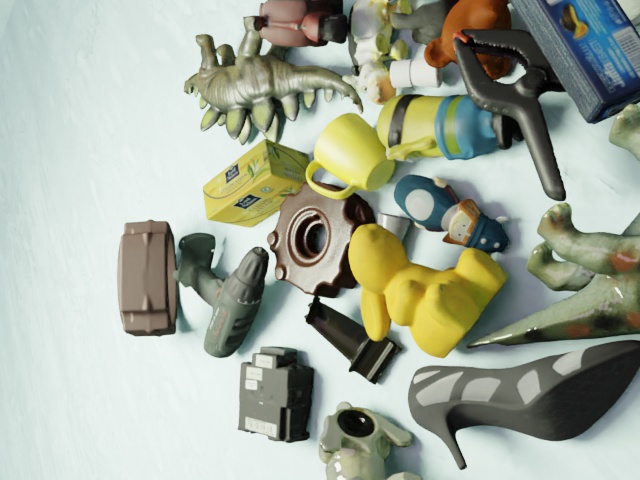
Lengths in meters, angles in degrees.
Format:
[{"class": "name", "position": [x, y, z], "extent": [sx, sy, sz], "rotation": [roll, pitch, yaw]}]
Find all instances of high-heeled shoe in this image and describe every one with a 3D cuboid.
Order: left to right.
[{"class": "high-heeled shoe", "position": [0.209, 0.147, 0.587], "extent": [0.249, 0.086, 0.145], "rotation": [-36, 28, 14]}]

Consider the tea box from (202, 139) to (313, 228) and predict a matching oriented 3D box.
[{"class": "tea box", "position": [-0.104, -0.087, 0.879], "extent": [0.170, 0.098, 0.068], "rotation": [-28, 64, 39]}]

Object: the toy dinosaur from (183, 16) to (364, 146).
[{"class": "toy dinosaur", "position": [-0.106, -0.264, 0.915], "extent": [0.472, 0.105, 0.198], "rotation": [7, 94, 45]}]

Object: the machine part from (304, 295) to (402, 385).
[{"class": "machine part", "position": [0.037, 0.131, 0.732], "extent": [0.139, 0.039, 0.084], "rotation": [38, 115, 16]}]

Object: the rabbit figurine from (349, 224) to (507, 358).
[{"class": "rabbit figurine", "position": [0.106, 0.051, 0.636], "extent": [0.173, 0.122, 0.162], "rotation": [37, 147, 10]}]

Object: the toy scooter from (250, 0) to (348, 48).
[{"class": "toy scooter", "position": [-0.030, -0.323, 0.789], "extent": [0.184, 0.135, 0.075], "rotation": [-90, 1, -60]}]

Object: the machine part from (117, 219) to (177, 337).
[{"class": "machine part", "position": [-0.314, 0.074, 0.990], "extent": [0.201, 0.087, 0.201], "rotation": [127, 139, -73]}]

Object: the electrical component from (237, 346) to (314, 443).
[{"class": "electrical component", "position": [-0.068, 0.230, 0.820], "extent": [0.115, 0.058, 0.134], "rotation": [-2, 82, 41]}]

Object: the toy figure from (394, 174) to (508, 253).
[{"class": "toy figure", "position": [0.157, -0.029, 0.655], "extent": [0.155, 0.058, 0.064], "rotation": [38, 148, 38]}]

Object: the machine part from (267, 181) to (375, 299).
[{"class": "machine part", "position": [-0.002, -0.002, 0.798], "extent": [0.179, 0.056, 0.179], "rotation": [-9, 77, 41]}]

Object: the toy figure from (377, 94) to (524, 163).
[{"class": "toy figure", "position": [0.154, -0.140, 0.658], "extent": [0.180, 0.082, 0.089], "rotation": [2, 89, 45]}]

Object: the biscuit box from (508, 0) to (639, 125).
[{"class": "biscuit box", "position": [0.239, -0.212, 0.513], "extent": [0.059, 0.062, 0.202], "rotation": [-26, 78, 8]}]

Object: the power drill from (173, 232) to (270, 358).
[{"class": "power drill", "position": [-0.168, 0.068, 0.917], "extent": [0.208, 0.086, 0.231], "rotation": [37, 121, 36]}]

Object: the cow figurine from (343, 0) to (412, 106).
[{"class": "cow figurine", "position": [0.071, -0.269, 0.765], "extent": [0.098, 0.068, 0.167], "rotation": [-1, 79, 48]}]

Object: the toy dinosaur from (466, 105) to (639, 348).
[{"class": "toy dinosaur", "position": [0.311, -0.001, 0.468], "extent": [0.192, 0.131, 0.404], "rotation": [42, 121, 30]}]

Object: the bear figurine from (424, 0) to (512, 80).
[{"class": "bear figurine", "position": [0.194, -0.294, 0.609], "extent": [0.132, 0.120, 0.195], "rotation": [146, 138, -85]}]

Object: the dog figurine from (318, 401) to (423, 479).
[{"class": "dog figurine", "position": [0.040, 0.328, 0.686], "extent": [0.172, 0.121, 0.190], "rotation": [-98, 19, -62]}]

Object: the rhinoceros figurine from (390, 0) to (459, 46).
[{"class": "rhinoceros figurine", "position": [0.151, -0.352, 0.701], "extent": [0.112, 0.073, 0.190], "rotation": [-1, 83, 44]}]
